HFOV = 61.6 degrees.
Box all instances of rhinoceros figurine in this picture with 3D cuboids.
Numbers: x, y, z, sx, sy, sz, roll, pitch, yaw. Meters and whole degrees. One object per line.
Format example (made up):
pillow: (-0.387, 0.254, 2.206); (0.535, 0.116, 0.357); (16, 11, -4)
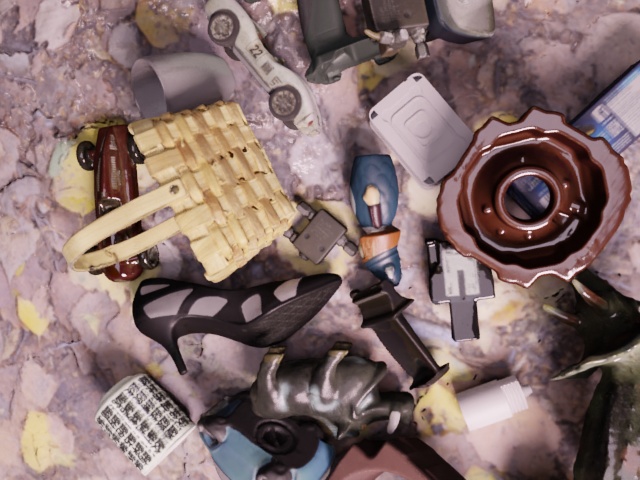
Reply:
rhinoceros figurine: (0.013, 0.175, 0.620); (0.190, 0.073, 0.112); (4, 85, 0)

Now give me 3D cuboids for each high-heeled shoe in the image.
high-heeled shoe: (-0.107, 0.064, 0.665); (0.249, 0.086, 0.145); (-26, 57, -7)

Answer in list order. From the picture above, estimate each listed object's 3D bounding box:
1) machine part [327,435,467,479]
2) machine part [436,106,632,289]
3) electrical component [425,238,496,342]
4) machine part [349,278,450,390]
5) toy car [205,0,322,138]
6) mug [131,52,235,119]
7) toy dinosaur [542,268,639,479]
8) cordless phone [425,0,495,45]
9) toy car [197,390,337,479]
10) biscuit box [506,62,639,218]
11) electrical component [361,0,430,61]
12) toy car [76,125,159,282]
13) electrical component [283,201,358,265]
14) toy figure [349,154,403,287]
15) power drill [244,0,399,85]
machine part: (0.087, 0.332, 0.572); (0.201, 0.087, 0.201); (36, 98, 39)
machine part: (0.210, -0.042, 0.543); (0.180, 0.056, 0.179); (2, 100, 14)
electrical component: (0.162, 0.052, 0.616); (0.075, 0.048, 0.119); (-9, 89, 10)
machine part: (0.093, 0.109, 0.621); (0.084, 0.039, 0.139); (-30, 96, 49)
toy car: (-0.064, -0.204, 0.638); (0.056, 0.073, 0.202); (-40, 84, 8)
mug: (-0.161, -0.175, 0.646); (0.107, 0.109, 0.081); (-25, 76, -34)
toy dinosaur: (0.302, 0.220, 0.519); (0.192, 0.131, 0.404); (11, 79, -19)
cordless phone: (0.198, -0.300, 0.593); (0.184, 0.088, 0.146); (-9, 89, 5)
toy car: (-0.071, 0.259, 0.632); (0.162, 0.109, 0.102); (23, 112, 17)
biscuit box: (0.296, -0.109, 0.586); (0.202, 0.063, 0.059); (-43, 85, 8)
electrical component: (0.075, -0.239, 0.558); (0.078, 0.045, 0.102); (-5, 87, -9)
toy car: (-0.260, -0.046, 0.684); (0.089, 0.053, 0.202); (-4, 91, 12)
electrical component: (-0.001, -0.002, 0.656); (0.094, 0.021, 0.063); (39, 96, 6)
toy figure: (0.068, -0.022, 0.625); (0.058, 0.064, 0.154); (-1, 95, 46)
power drill: (0.022, -0.301, 0.622); (0.232, 0.086, 0.207); (-21, 92, 8)
